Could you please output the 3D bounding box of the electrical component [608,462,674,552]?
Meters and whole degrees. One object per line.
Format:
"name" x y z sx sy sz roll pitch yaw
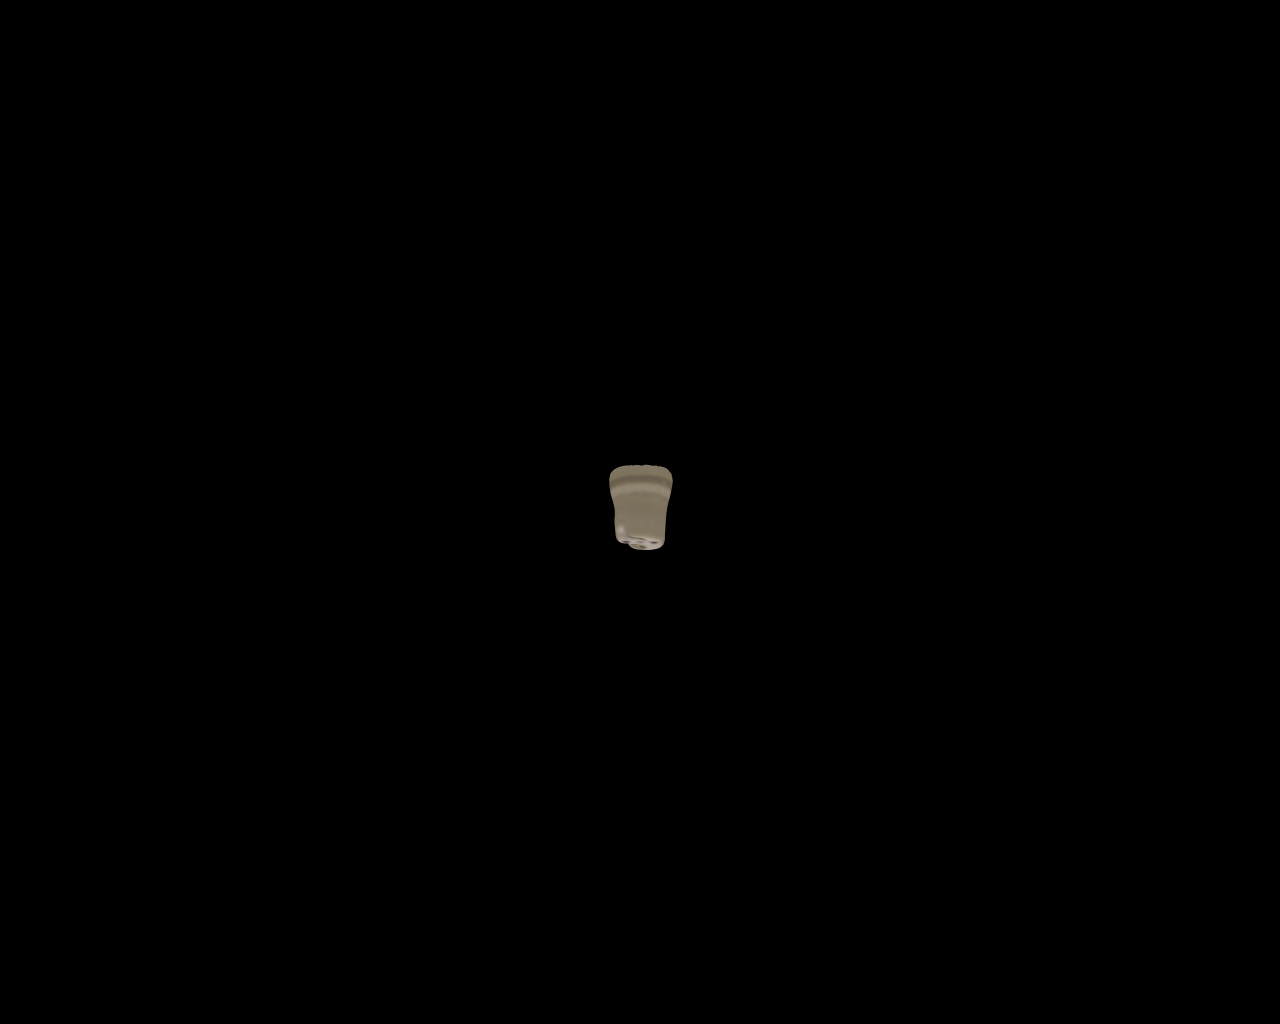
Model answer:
"electrical component" 0.001 -0.003 0.650 0.040 0.046 0.040 0 -17 0
